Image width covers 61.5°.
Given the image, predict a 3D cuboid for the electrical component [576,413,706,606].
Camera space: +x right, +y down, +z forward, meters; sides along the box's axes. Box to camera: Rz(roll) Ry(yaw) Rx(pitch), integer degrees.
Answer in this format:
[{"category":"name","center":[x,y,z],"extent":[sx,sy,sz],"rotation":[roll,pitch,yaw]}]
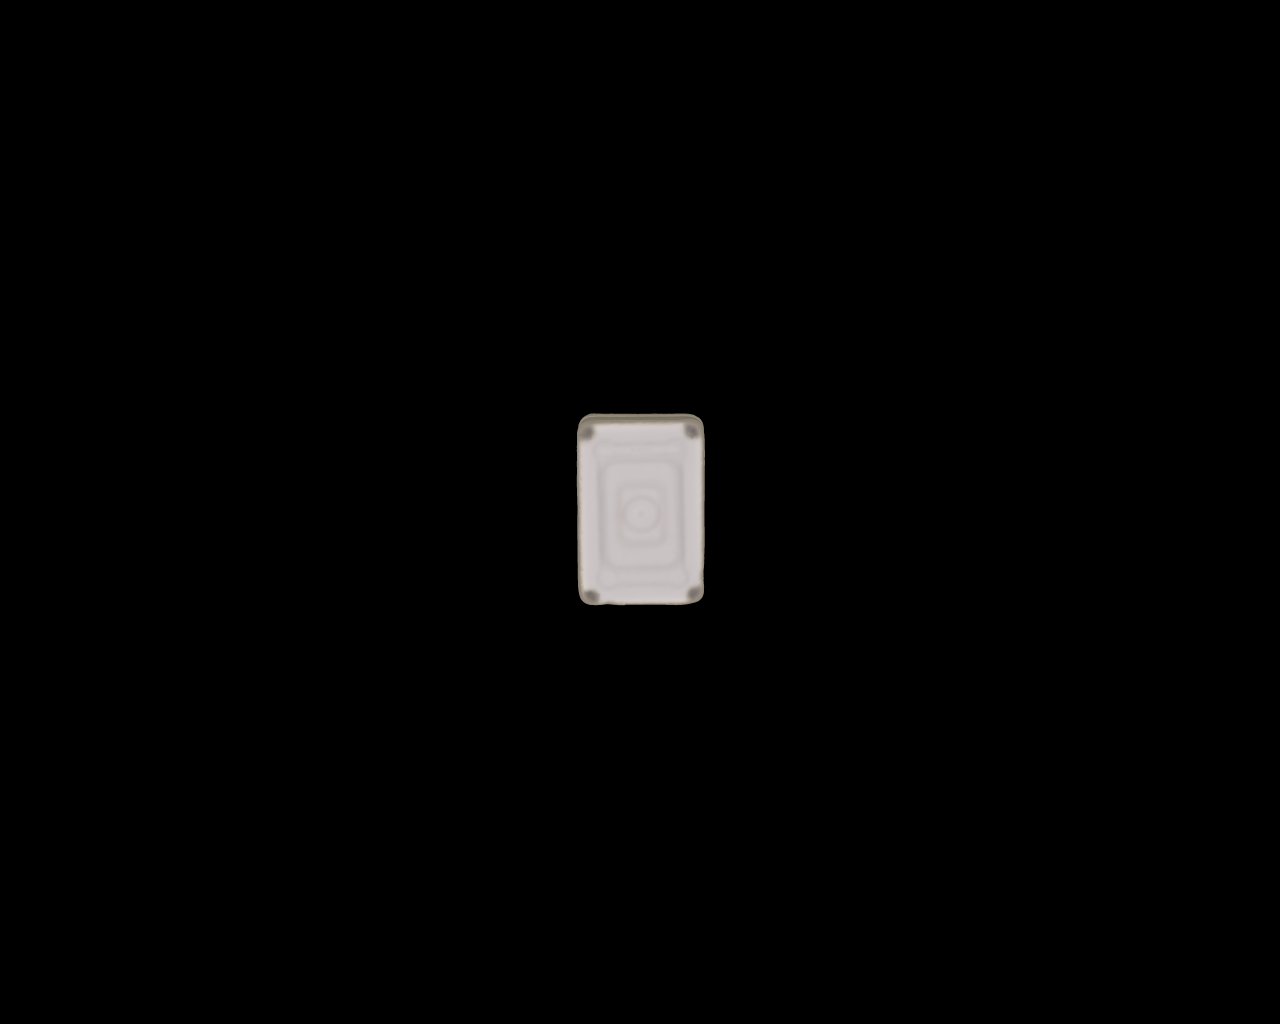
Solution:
[{"category":"electrical component","center":[0.001,-0.003,0.650],"extent":[0.078,0.113,0.057],"rotation":[0,8,0]}]
